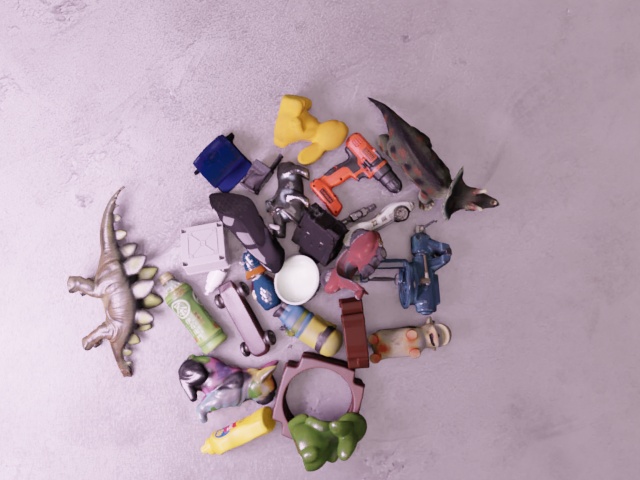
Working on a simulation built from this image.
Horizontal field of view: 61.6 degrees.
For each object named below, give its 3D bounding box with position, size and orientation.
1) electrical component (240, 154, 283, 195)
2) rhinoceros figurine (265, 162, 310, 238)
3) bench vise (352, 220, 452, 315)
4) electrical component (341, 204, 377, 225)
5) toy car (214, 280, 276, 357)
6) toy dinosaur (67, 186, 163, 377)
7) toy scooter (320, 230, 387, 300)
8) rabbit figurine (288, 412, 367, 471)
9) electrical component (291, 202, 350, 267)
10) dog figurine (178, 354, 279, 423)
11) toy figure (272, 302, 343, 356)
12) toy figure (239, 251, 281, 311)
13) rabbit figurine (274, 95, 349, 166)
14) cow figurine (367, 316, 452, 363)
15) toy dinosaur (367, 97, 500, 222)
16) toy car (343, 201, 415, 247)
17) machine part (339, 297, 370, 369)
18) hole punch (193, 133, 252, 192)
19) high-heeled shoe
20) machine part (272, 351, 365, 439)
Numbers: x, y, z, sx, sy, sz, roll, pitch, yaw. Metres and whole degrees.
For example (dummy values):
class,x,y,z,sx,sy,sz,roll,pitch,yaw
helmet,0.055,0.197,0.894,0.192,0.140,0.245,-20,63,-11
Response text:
class,x,y,z,sx,sy,sz,roll,pitch,yaw
electrical component,-0.142,-0.170,1.320,0.048,0.075,0.119,34,94,0
rhinoceros figurine,-0.078,-0.098,1.319,0.112,0.073,0.190,7,89,0
bench vise,0.195,0.068,1.293,0.241,0.129,0.223,-1,87,-3
electrical component,0.094,-0.062,1.320,0.094,0.063,0.021,-27,89,2
toy car,-0.185,0.193,1.328,0.089,0.053,0.202,-30,88,19
toy dinosaur,-0.498,0.112,1.313,0.199,0.105,0.470,-10,98,-7
toy scooter,0.088,0.065,1.217,0.184,0.135,0.075,-48,125,2
rabbit figurine,0.028,0.430,1.202,0.170,0.159,0.121,-20,79,-15
electrical component,-0.003,-0.004,1.290,0.115,0.058,0.134,38,134,17
dog figurine,-0.209,0.331,1.303,0.219,0.108,0.191,-28,86,-4
toy figure,-0.029,0.216,1.306,0.180,0.089,0.082,36,98,-1
toy figure,-0.150,0.098,1.325,0.064,0.058,0.154,-22,83,-43
rabbit figurine,-0.020,-0.260,1.297,0.173,0.122,0.162,15,94,0
cow figurine,0.220,0.242,1.298,0.195,0.127,0.085,-12,89,15
toy dinosaur,0.235,-0.188,1.256,0.131,0.192,0.405,-42,90,-2
toy car,0.140,-0.042,1.313,0.202,0.073,0.056,-30,90,1
machine part,0.081,0.217,1.266,0.056,0.179,0.179,-7,89,2
hole punch,-0.243,-0.189,1.317,0.116,0.092,0.142,45,94,5
high-heeled shoe,-0.179,-0.019,1.314,0.086,0.145,0.249,-36,51,-27
machine part,-0.003,0.385,1.306,0.201,0.087,0.201,15,90,0
